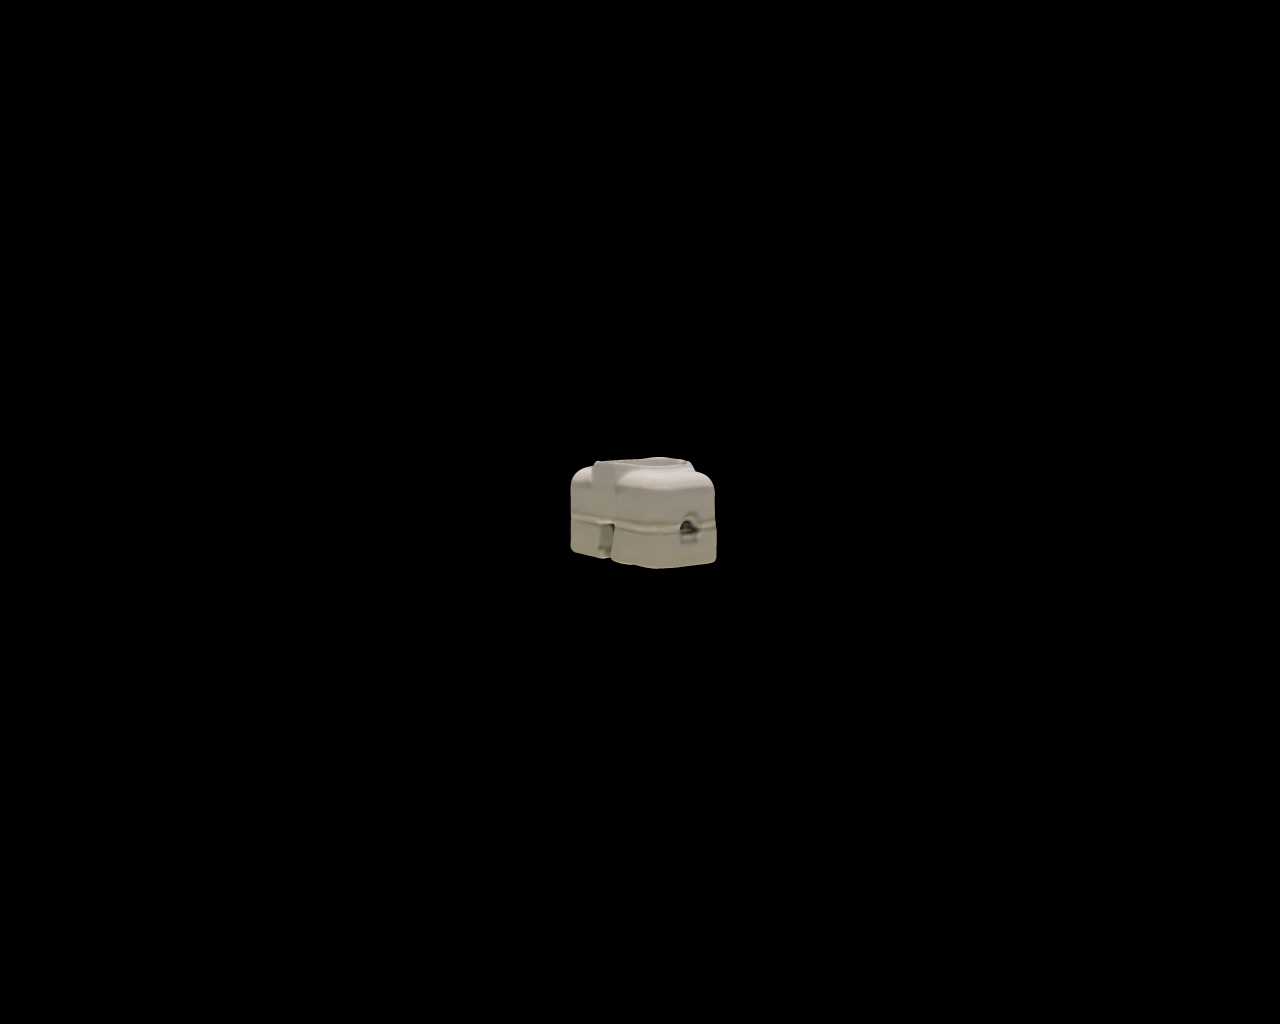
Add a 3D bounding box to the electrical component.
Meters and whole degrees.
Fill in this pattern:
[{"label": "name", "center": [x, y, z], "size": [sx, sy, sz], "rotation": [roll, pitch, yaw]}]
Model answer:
[{"label": "electrical component", "center": [0.001, -0.003, 0.650], "size": [0.054, 0.059, 0.095], "rotation": [-5, 9, -35]}]
